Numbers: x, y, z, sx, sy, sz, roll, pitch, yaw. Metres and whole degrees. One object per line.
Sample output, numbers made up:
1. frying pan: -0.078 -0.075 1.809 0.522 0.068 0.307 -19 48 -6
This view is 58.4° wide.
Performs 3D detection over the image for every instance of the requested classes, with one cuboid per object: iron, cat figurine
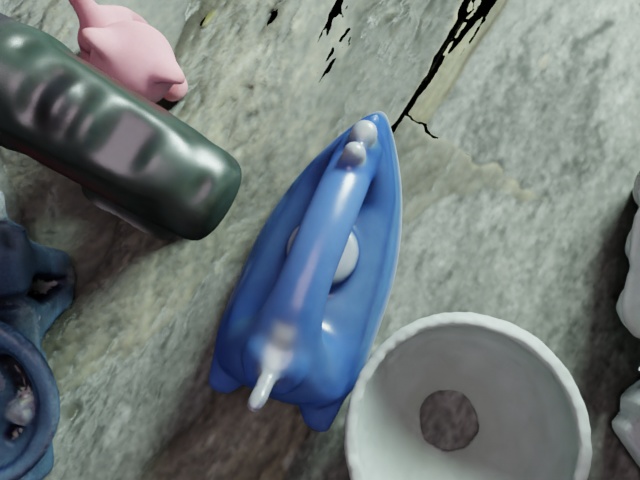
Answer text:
1. iron: 0.004 0.001 0.405 0.118 0.141 0.258 19 82 4
2. cat figurine: -0.154 -0.146 0.443 0.067 0.118 0.128 -38 82 -4

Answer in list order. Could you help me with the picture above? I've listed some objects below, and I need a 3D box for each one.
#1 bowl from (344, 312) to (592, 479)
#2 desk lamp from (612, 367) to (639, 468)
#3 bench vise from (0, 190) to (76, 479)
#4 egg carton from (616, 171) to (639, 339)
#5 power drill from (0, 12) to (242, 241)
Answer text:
1. bowl: 0.099 0.138 0.415 0.167 0.075 0.167 0 81 1
2. desk lamp: 0.276 0.115 0.345 0.118 0.213 0.203 -32 82 -4
3. bench vise: -0.243 0.069 0.360 0.121 0.220 0.207 -20 81 -2
4. egg carton: 0.286 0.010 0.434 0.107 0.069 0.150 11 81 3
5. power drill: -0.154 -0.067 0.385 0.229 0.208 0.076 28 83 5
